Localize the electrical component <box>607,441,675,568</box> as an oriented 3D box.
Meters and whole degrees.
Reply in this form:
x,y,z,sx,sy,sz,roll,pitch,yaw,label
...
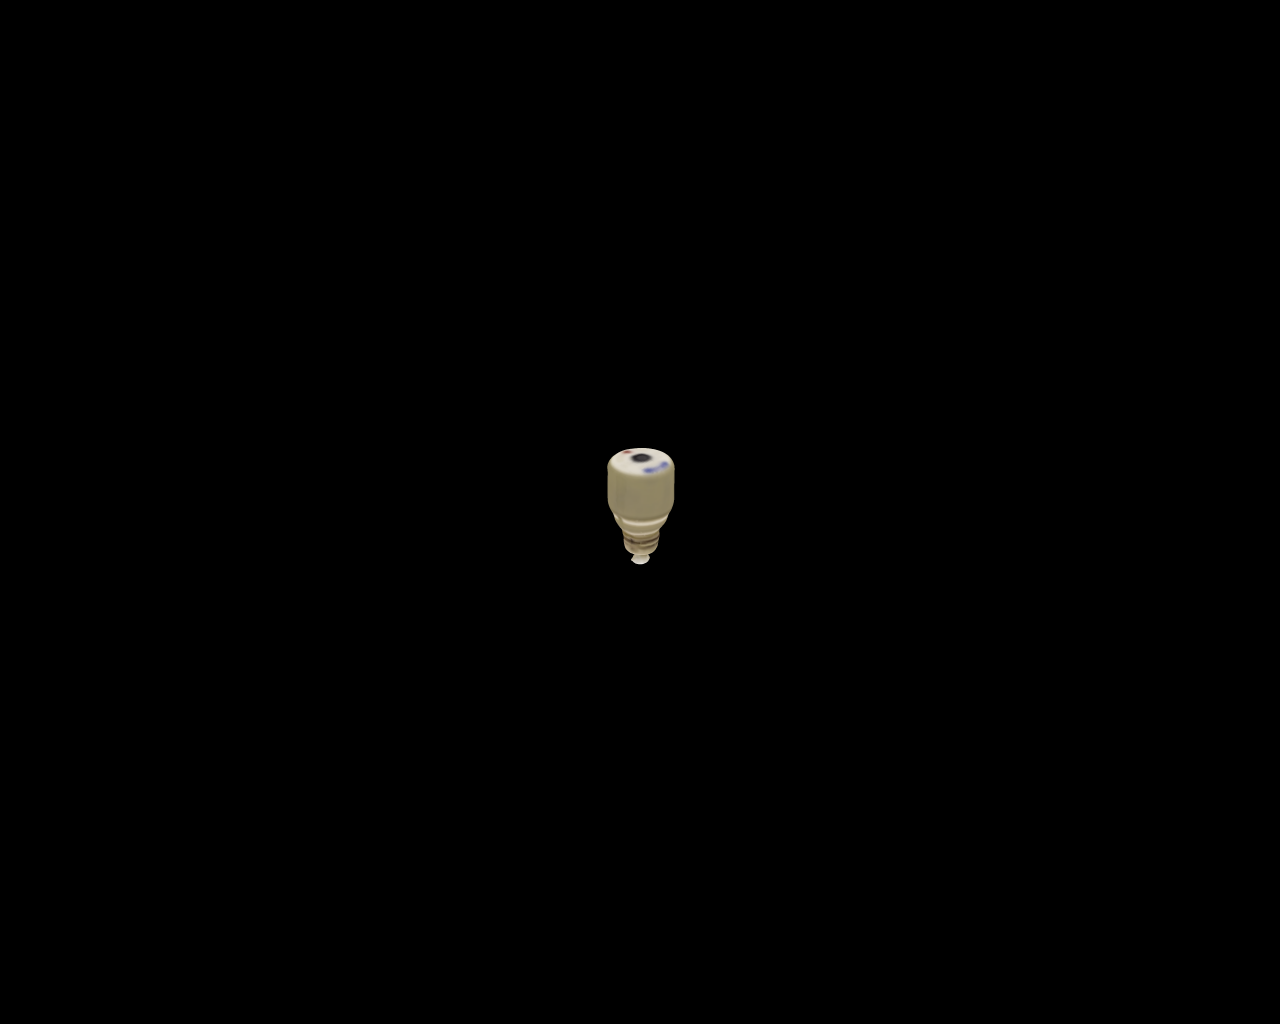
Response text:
x,y,z,sx,sy,sz,roll,pitch,yaw,label
0.001,-0.003,0.650,0.040,0.078,0.040,0,29,0,electrical component
